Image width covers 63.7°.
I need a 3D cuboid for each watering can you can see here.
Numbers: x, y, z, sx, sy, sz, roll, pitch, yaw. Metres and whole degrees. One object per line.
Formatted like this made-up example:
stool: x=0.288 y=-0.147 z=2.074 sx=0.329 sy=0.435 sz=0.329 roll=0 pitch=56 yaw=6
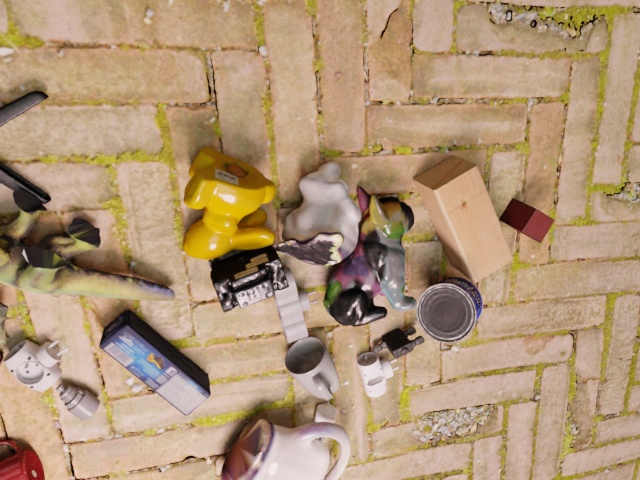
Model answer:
watering can: x=-0.092 y=0.467 z=0.987 sx=0.222 sy=0.106 sz=0.344 roll=32 pitch=104 yaw=-22

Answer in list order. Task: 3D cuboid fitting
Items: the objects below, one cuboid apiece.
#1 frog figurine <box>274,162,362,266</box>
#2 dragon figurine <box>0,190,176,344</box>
frog figurine: x=0.003 y=-0.043 z=0.855 sx=0.136 sy=0.163 sz=0.121 roll=-22 pitch=135 yaw=37
dragon figurine: x=-0.451 y=0.068 z=0.765 sx=0.240 sy=0.125 sz=0.405 roll=-40 pitch=125 yaw=20
